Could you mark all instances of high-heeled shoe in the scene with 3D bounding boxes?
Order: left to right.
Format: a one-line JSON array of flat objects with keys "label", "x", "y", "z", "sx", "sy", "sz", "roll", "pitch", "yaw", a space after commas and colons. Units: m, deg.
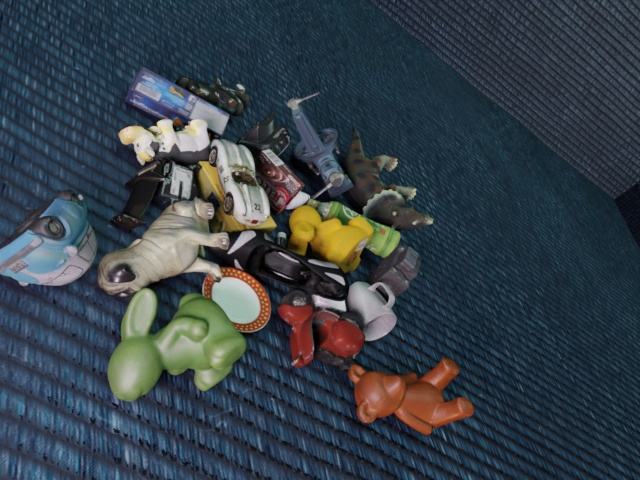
[{"label": "high-heeled shoe", "x": -0.069, "y": 0.057, "z": 0.949, "sx": 0.248, "sy": 0.086, "sz": 0.145, "roll": 4, "pitch": 32, "yaw": -31}]

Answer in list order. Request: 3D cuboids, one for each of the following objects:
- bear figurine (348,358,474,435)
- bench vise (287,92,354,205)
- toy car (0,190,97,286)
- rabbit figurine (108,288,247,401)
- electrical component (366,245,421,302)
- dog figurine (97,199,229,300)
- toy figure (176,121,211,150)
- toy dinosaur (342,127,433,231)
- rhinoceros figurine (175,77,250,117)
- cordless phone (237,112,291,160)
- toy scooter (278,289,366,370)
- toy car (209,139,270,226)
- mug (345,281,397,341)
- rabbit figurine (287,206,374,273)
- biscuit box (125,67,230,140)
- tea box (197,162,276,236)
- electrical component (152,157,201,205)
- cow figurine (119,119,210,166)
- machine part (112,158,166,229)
[{"label": "bear figurine", "x": 0.156, "y": 0.268, "z": 0.958, "sx": 0.195, "sy": 0.132, "sz": 0.120, "roll": 28, "pitch": 34, "yaw": -32}, {"label": "bench vise", "x": -0.010, "y": -0.221, "z": 1.277, "sx": 0.224, "sy": 0.129, "sz": 0.240, "roll": -92, "pitch": 156, "yaw": -55}, {"label": "toy car", "x": -0.365, "y": 0.009, "z": 0.741, "sx": 0.102, "sy": 0.109, "sz": 0.162, "roll": 55, "pitch": 16, "yaw": -26}, {"label": "rabbit figurine", "x": -0.210, "y": 0.142, "z": 0.733, "sx": 0.170, "sy": 0.121, "sz": 0.159, "roll": -23, "pitch": 76, "yaw": -38}, {"label": "electrical component", "x": 0.156, "y": 0.075, "z": 1.153, "sx": 0.058, "sy": 0.134, "sz": 0.115, "roll": 40, "pitch": 32, "yaw": -7}, {"label": "dog figurine", "x": -0.262, "y": 0.004, "z": 0.846, "sx": 0.190, "sy": 0.121, "sz": 0.173, "roll": -8, "pitch": 33, "yaw": -32}, {"label": "toy figure", "x": -0.227, "y": -0.185, "z": 1.110, "sx": 0.154, "sy": 0.057, "sz": 0.064, "roll": 26, "pitch": 33, "yaw": -17}, {"label": "toy dinosaur", "x": 0.127, "y": -0.146, "z": 1.381, "sx": 0.192, "sy": 0.131, "sz": 0.405, "roll": -4, "pitch": 50, "yaw": -48}, {"label": "rhinoceros figurine", "x": -0.243, "y": -0.323, "z": 1.233, "sx": 0.190, "sy": 0.073, "sz": 0.112, "roll": -3, "pitch": 46, "yaw": -45}, {"label": "cordless phone", "x": -0.096, "y": -0.191, "z": 1.246, "sx": 0.184, "sy": 0.089, "sz": 0.147, "roll": 48, "pitch": 32, "yaw": -13}, {"label": "toy scooter", "x": 0.001, "y": 0.176, "z": 0.943, "sx": 0.184, "sy": 0.075, "sz": 0.135, "roll": 29, "pitch": 44, "yaw": -23}, {"label": "toy car", "x": -0.149, "y": -0.111, "z": 0.989, "sx": 0.073, "sy": 0.056, "sz": 0.202, "roll": 6, "pitch": 50, "yaw": -39}, {"label": "mug", "x": 0.098, "y": 0.127, "z": 1.072, "sx": 0.081, "sy": 0.109, "sz": 0.107, "roll": 5, "pitch": 37, "yaw": -36}, {"label": "rabbit figurine", "x": -0.002, "y": -0.003, "z": 1.121, "sx": 0.173, "sy": 0.121, "sz": 0.162, "roll": 41, "pitch": 41, "yaw": 21}, {"label": "biscuit box", "x": -0.294, "y": -0.274, "z": 1.115, "sx": 0.202, "sy": 0.063, "sz": 0.059, "roll": 26, "pitch": 67, "yaw": -24}, {"label": "tea box", "x": -0.172, "y": -0.068, "z": 1.031, "sx": 0.098, "sy": 0.068, "sz": 0.170, "roll": -13, "pitch": 62, "yaw": -50}, {"label": "electrical component", "x": -0.259, "y": -0.082, "z": 0.968, "sx": 0.075, "sy": 0.048, "sz": 0.119, "roll": 9, "pitch": 76, "yaw": -36}, {"label": "cow figurine", "x": -0.287, "y": -0.173, "z": 1.009, "sx": 0.167, "sy": 0.068, "sz": 0.098, "roll": -12, "pitch": 92, "yaw": -35}, {"label": "machine part", "x": -0.305, "y": -0.078, "z": 0.911, "sx": 0.039, "sy": 0.084, "sz": 0.139, "roll": 49, "pitch": 35, "yaw": -40}]
